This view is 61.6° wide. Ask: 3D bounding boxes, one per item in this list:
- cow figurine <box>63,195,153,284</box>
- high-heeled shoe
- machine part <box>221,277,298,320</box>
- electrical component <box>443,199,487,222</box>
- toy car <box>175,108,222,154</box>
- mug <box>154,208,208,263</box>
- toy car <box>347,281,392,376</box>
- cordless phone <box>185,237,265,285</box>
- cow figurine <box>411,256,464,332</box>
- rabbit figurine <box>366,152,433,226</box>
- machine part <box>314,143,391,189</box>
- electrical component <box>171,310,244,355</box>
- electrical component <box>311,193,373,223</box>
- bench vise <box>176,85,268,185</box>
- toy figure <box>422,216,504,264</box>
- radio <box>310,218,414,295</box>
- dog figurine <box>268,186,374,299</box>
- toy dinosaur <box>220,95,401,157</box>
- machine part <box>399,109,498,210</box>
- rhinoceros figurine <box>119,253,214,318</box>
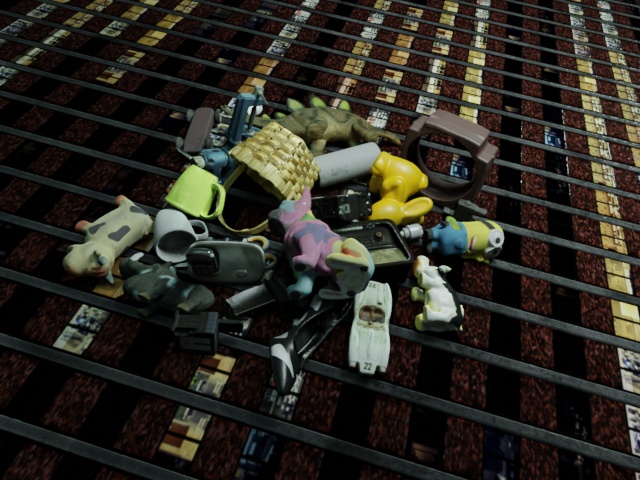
[{"bbox_3d":[-0.411,0.006,1.046,0.127,0.085,0.195,25,48,23],"label":"cow figurine"},{"bbox_3d":[-0.006,0.172,0.929,0.145,0.086,0.249,-13,28,6],"label":"high-heeled shoe"},{"bbox_3d":[-0.116,0.113,1.015,0.139,0.039,0.084,-16,47,-21],"label":"machine part"},{"bbox_3d":[0.332,-0.064,1.234,0.094,0.063,0.021,23,49,15],"label":"electrical component"},{"bbox_3d":[-0.299,-0.267,1.334,0.089,0.053,0.202,1,43,-2],"label":"toy car"},{"bbox_3d":[-0.288,-0.021,1.089,0.109,0.080,0.107,-17,42,-16],"label":"mug"},{"bbox_3d":[0.093,0.158,0.995,0.074,0.056,0.202,10,46,0],"label":"toy car"},{"bbox_3d":[-0.172,0.031,0.982,0.147,0.184,0.088,3,81,-6],"label":"cordless phone"},{"bbox_3d":[0.233,0.103,1.060,0.098,0.068,0.167,8,50,-9],"label":"cow figurine"},{"bbox_3d":[0.168,-0.087,1.219,0.162,0.121,0.173,26,62,3],"label":"rabbit figurine"},{"bbox_3d":[0.060,-0.177,1.280,0.243,0.079,0.079,-17,52,-18],"label":"machine part"},{"bbox_3d":[-0.195,0.163,0.937,0.119,0.074,0.048,8,46,-6],"label":"electrical component"},{"bbox_3d":[0.027,-0.067,1.150,0.134,0.058,0.115,-2,5,43],"label":"electrical component"},{"bbox_3d":[-0.186,-0.233,1.207,0.223,0.240,0.129,-6,43,-35],"label":"bench vise"},{"bbox_3d":[0.312,-0.006,1.167,0.180,0.082,0.089,0,49,-6],"label":"toy figure"},{"bbox_3d":[0.061,0.031,1.097,0.230,0.073,0.131,-6,49,-14],"label":"radio"},{"bbox_3d":[-0.002,-0.003,1.003,0.192,0.108,0.219,0,44,-5],"label":"dog figurine"},{"bbox_3d":[-0.012,-0.287,1.369,0.471,0.105,0.199,4,39,-18],"label":"toy dinosaur"},{"bbox_3d":[0.292,-0.185,1.247,0.202,0.200,0.087,29,47,18],"label":"machine part"},{"bbox_3d":[-0.290,0.087,0.992,0.190,0.073,0.112,21,49,10],"label":"rhinoceros figurine"}]
